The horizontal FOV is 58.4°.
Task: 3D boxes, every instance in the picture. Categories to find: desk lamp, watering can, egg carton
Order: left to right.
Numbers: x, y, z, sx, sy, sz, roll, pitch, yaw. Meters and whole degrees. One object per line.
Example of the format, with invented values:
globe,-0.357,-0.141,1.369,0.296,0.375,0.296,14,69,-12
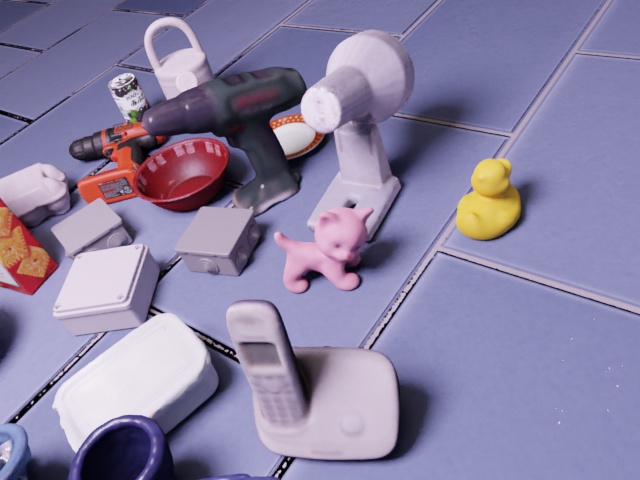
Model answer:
egg carton,-0.504,-0.069,0.980,0.150,0.069,0.107,-27,44,-9
watering can,-0.246,-0.308,1.047,0.101,0.194,0.172,-38,46,-20
desk lamp,0.049,-0.144,0.767,0.117,0.214,0.203,10,50,27

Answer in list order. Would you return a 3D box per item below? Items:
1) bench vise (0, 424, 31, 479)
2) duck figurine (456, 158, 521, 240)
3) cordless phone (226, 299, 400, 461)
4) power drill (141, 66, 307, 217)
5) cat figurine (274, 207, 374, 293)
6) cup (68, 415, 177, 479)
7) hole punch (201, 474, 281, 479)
bench vise,-0.309,0.223,0.505,0.206,0.220,0.122,23,56,35
duck figurine,0.211,-0.058,0.719,0.077,0.086,0.105,23,57,36
cordless phone,-0.005,0.124,0.531,0.147,0.185,0.094,-5,44,14
power drill,-0.112,-0.140,0.820,0.230,0.209,0.075,-33,45,-15
cat figurine,0.006,0.003,0.701,0.127,0.118,0.067,-6,44,13
cup,-0.167,0.235,0.538,0.092,0.095,0.117,-34,45,-16
hole punch,-0.084,0.251,0.496,0.108,0.091,0.101,-9,44,9
